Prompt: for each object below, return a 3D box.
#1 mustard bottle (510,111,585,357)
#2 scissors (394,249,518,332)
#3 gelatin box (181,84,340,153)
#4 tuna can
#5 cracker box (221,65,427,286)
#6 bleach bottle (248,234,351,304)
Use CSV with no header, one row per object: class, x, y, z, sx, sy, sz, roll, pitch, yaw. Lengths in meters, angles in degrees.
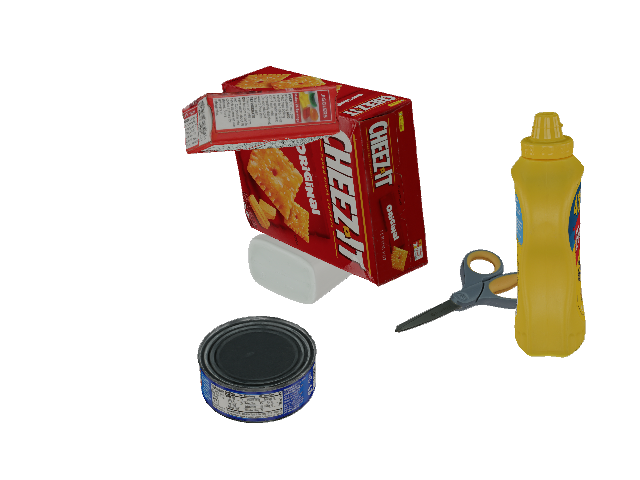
mustard bottle,0.185,-0.009,0.869,0.058,0.191,0.096,0,17,16
scissors,0.139,0.049,1.101,0.201,0.016,0.096,-7,40,-29
gelatin box,-0.036,-0.069,0.611,0.073,0.030,0.089,-6,3,-15
tuna can,-0.045,0.093,0.775,0.086,0.034,0.086,-1,32,0
cracker box,0.000,-0.067,1.020,0.072,0.164,0.214,-25,30,-30
bleach bottle,0.032,-0.016,1.271,0.103,0.068,0.250,23,39,31
